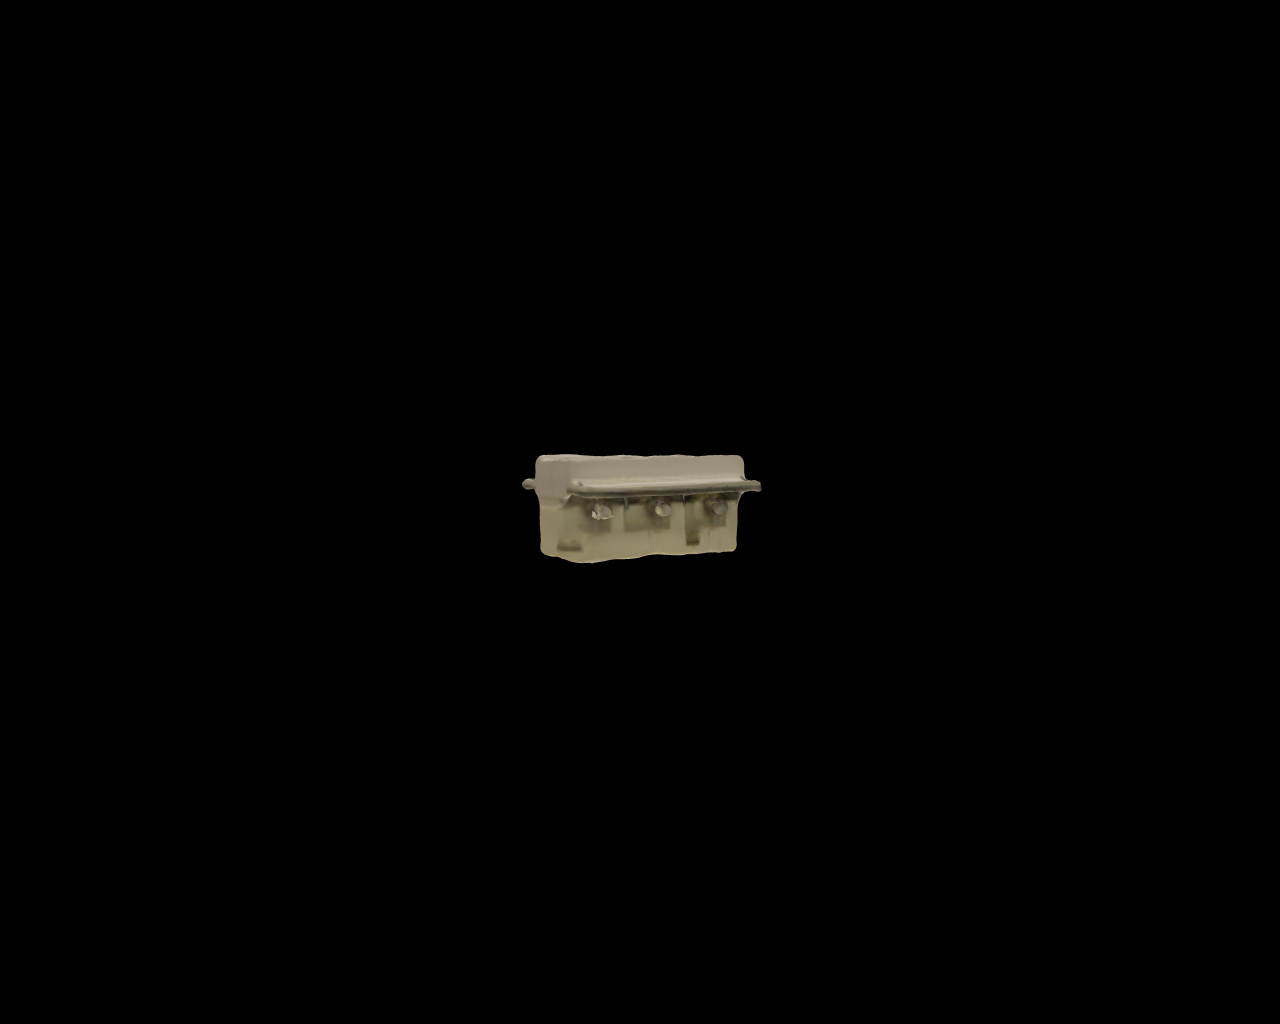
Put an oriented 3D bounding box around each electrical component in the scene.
[{"bbox_3d":[0.001,-0.003,0.650,0.121,0.063,0.078,-2,4,-31],"label":"electrical component"}]
